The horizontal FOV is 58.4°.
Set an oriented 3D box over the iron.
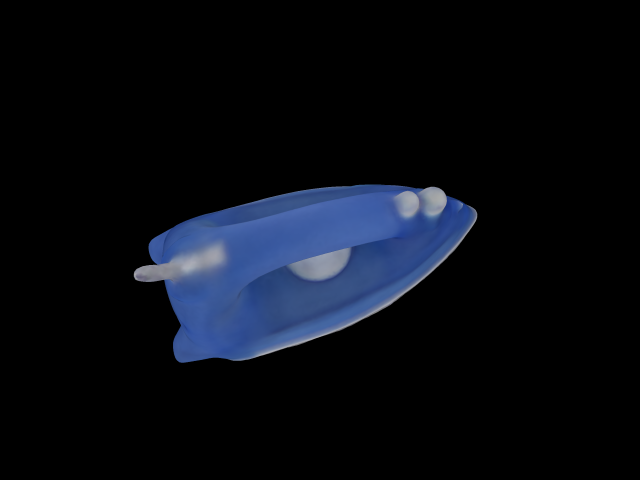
[{"bbox_3d":[0.004,0.001,0.400,0.258,0.141,0.118,-18,79,-3],"label":"iron"}]
